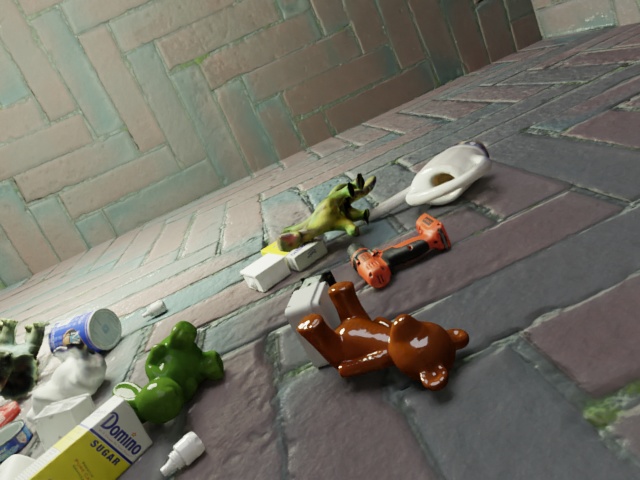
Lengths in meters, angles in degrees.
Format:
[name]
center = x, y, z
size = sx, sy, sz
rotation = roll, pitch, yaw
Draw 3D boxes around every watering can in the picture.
[watering can]
center = 0.274, -0.141, 1.259
size = 0.344, 0.103, 0.228
rotation = -19, 15, 48

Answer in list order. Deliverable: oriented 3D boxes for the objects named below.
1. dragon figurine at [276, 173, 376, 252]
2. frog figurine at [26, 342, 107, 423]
[dragon figurine]
center = 0.004, -0.065, 1.287
size = 0.241, 0.121, 0.416
rotation = -18, 12, 22
[frog figurine]
center = -0.515, 0.304, 1.056
size = 0.137, 0.120, 0.163
rotation = -8, 58, 23
